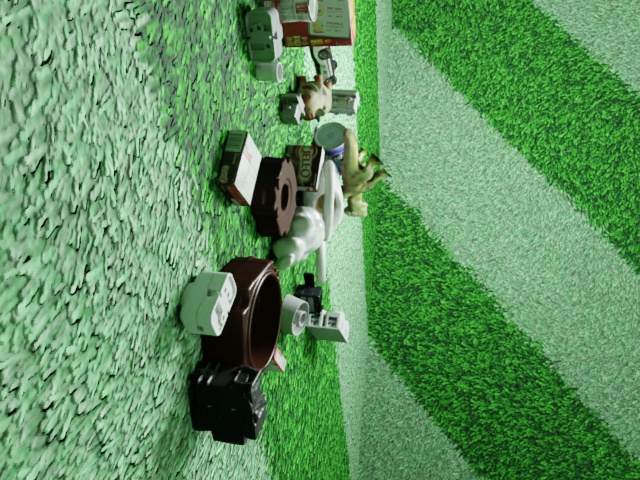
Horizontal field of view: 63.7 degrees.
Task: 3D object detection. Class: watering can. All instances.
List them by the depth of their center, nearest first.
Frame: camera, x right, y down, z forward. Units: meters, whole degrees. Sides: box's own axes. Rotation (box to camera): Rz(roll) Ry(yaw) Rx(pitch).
[{"bbox_3d":[0.004,-0.070,1.387,0.229,0.104,0.340,-97,-169,-55],"label":"watering can"}]

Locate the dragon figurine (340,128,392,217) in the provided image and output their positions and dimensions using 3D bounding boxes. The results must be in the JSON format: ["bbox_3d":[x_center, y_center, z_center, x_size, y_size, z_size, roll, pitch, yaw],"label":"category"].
[{"bbox_3d":[0.073,-0.168,1.534,0.242,0.124,0.405,-44,148,6],"label":"dragon figurine"}]

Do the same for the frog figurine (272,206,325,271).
[{"bbox_3d":[-0.048,-0.001,1.221,0.163,0.122,0.134,-88,-167,-54],"label":"frog figurine"}]
